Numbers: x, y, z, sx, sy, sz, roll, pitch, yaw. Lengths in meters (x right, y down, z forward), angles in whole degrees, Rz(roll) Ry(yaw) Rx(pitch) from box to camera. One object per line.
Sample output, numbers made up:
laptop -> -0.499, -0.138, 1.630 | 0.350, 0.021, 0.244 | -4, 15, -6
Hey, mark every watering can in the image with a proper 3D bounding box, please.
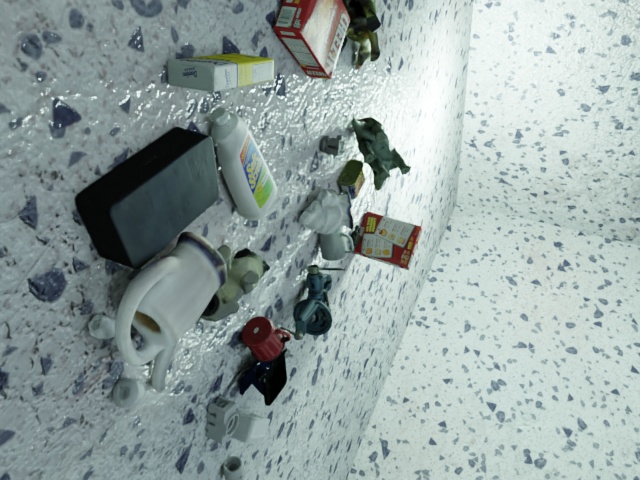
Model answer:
watering can -> -0.256, 0.125, 0.894 | 0.229, 0.104, 0.339 | -55, 166, -32

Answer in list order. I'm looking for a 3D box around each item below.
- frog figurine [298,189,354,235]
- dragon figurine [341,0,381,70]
frog figurine -> 0.004, -0.073, 1.442 | 0.160, 0.125, 0.134 | -16, 136, -23
dragon figurine -> 0.106, -0.620, 1.337 | 0.249, 0.122, 0.400 | -77, 168, -45
